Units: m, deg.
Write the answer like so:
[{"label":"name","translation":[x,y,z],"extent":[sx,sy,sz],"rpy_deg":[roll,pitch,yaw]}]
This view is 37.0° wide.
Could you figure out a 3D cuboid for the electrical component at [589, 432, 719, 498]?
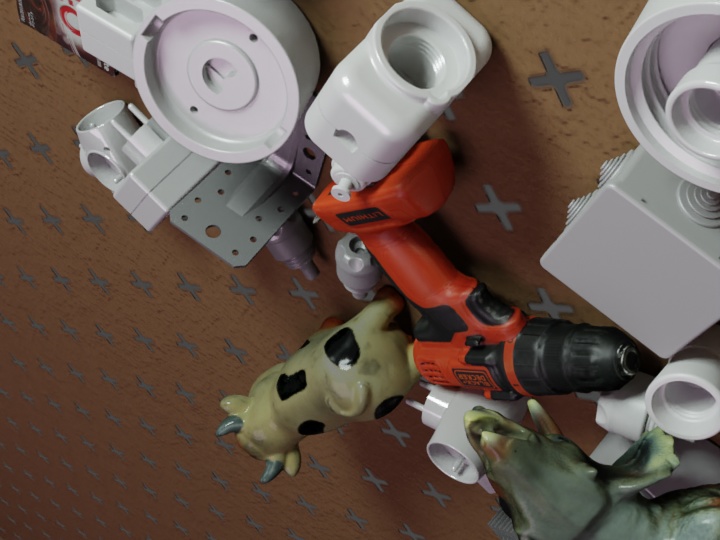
[{"label":"electrical component","translation":[0.203,0.147,0.730],"extent":[0.099,0.064,0.099],"rpy_deg":[43,159,21]}]

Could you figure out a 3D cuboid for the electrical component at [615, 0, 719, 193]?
[{"label":"electrical component","translation":[0.162,-0.080,0.460],"extent":[0.108,0.060,0.108],"rpy_deg":[28,148,20]}]

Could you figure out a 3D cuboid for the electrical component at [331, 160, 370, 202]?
[{"label":"electrical component","translation":[0.003,-0.074,0.635],"extent":[0.040,0.078,0.040],"rpy_deg":[19,152,10]}]

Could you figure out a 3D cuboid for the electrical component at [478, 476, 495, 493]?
[{"label":"electrical component","translation":[0.086,0.129,0.833],"extent":[0.081,0.043,0.043],"rpy_deg":[45,149,-6]}]

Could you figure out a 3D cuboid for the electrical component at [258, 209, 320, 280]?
[{"label":"electrical component","translation":[-0.050,-0.018,0.804],"extent":[0.035,0.035,0.061],"rpy_deg":[3,136,46]}]

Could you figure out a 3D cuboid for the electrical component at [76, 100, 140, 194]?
[{"label":"electrical component","translation":[-0.198,-0.092,0.863],"extent":[0.079,0.044,0.077],"rpy_deg":[6,135,44]}]

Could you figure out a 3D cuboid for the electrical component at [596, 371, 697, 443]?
[{"label":"electrical component","translation":[0.183,0.089,0.673],"extent":[0.062,0.043,0.043],"rpy_deg":[20,144,28]}]

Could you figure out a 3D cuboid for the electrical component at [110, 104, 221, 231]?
[{"label":"electrical component","translation":[-0.145,-0.086,0.772],"extent":[0.075,0.083,0.047],"rpy_deg":[45,149,-8]}]

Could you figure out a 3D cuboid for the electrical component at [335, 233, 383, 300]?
[{"label":"electrical component","translation":[0.000,0.000,0.771],"extent":[0.035,0.035,0.061],"rpy_deg":[29,150,19]}]

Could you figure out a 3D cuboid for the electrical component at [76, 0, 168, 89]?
[{"label":"electrical component","translation":[-0.142,-0.151,0.702],"extent":[0.047,0.065,0.076],"rpy_deg":[31,149,15]}]

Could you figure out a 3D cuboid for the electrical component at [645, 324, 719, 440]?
[{"label":"electrical component","translation":[0.190,0.059,0.604],"extent":[0.044,0.065,0.044],"rpy_deg":[15,126,21]}]

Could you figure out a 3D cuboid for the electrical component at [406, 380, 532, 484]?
[{"label":"electrical component","translation":[0.072,0.105,0.784],"extent":[0.079,0.077,0.044],"rpy_deg":[24,146,27]}]

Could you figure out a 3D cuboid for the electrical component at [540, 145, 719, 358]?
[{"label":"electrical component","translation":[0.157,-0.012,0.567],"extent":[0.100,0.048,0.099],"rpy_deg":[38,150,5]}]

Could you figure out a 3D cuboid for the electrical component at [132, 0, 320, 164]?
[{"label":"electrical component","translation":[-0.076,-0.127,0.657],"extent":[0.108,0.060,0.108],"rpy_deg":[11,129,15]}]

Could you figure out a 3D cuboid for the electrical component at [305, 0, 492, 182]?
[{"label":"electrical component","translation":[0.022,-0.099,0.558],"extent":[0.054,0.095,0.059],"rpy_deg":[42,150,-2]}]
